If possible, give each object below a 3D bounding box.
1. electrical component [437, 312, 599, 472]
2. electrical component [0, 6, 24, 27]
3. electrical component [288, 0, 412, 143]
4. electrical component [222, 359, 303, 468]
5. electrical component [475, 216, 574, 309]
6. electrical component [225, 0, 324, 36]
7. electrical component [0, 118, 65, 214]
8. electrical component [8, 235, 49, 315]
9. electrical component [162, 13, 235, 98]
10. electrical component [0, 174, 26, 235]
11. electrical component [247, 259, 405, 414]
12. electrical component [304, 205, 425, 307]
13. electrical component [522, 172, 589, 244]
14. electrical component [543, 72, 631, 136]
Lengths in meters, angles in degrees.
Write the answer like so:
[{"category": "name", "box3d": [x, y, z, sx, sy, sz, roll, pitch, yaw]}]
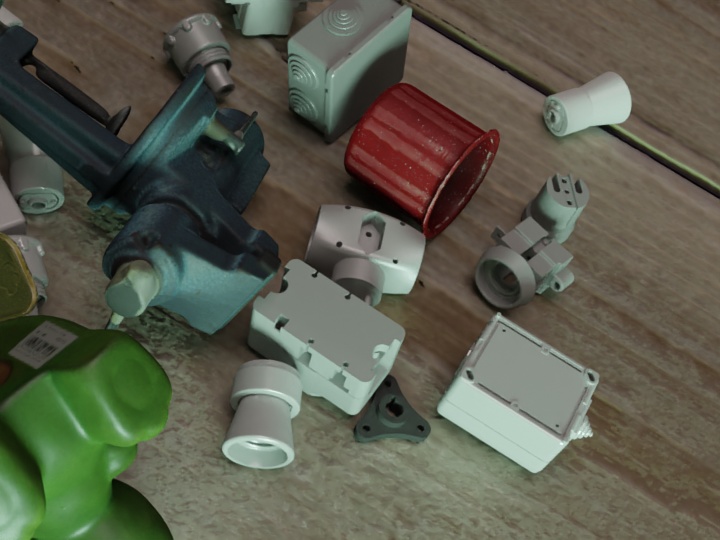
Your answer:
[{"category": "electrical component", "box3d": [0.108, 0.087, 0.712, 0.096, 0.061, 0.061, 32, 55, 6]}, {"category": "electrical component", "box3d": [-0.293, -0.156, 0.758, 0.059, 0.053, 0.095, 38, 56, 10]}, {"category": "electrical component", "box3d": [-0.010, -0.159, 0.813, 0.048, 0.099, 0.100, 39, 68, 16]}, {"category": "electrical component", "box3d": [-0.060, 0.090, 0.671, 0.045, 0.045, 0.055, 12, 55, -9]}, {"category": "electrical component", "box3d": [0.116, -0.002, 0.782, 0.066, 0.048, 0.055, 45, 50, 14]}, {"category": "electrical component", "box3d": [-0.084, -0.254, 0.876, 0.079, 0.063, 0.121, -6, 60, -19]}, {"category": "electrical component", "box3d": [-0.221, -0.072, 0.732, 0.044, 0.044, 0.065, -4, 64, -18]}, {"category": "electrical component", "box3d": [-0.217, 0.012, 0.677, 0.048, 0.048, 0.062, -14, 70, -24]}, {"category": "electrical component", "box3d": [-0.117, -0.160, 0.818, 0.048, 0.048, 0.062, -24, 74, -28]}, {"category": "electrical component", "box3d": [-0.254, -0.056, 0.690, 0.047, 0.075, 0.083, -23, 67, -27]}, {"category": "electrical component", "box3d": [-0.024, 0.046, 0.701, 0.089, 0.055, 0.050, 33, 57, 10]}, {"category": "electrical component", "box3d": [0.000, 0.000, 0.747, 0.077, 0.043, 0.079, 16, 55, -6]}, {"category": "electrical component", "box3d": [0.150, -0.047, 0.820, 0.040, 0.046, 0.040, 7, 56, -11]}, {"category": "electrical component", "box3d": [0.185, -0.135, 0.891, 0.065, 0.044, 0.044, -19, 65, -21]}]
